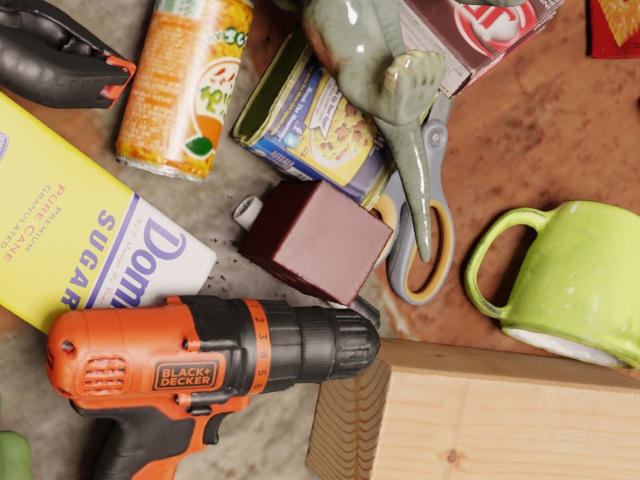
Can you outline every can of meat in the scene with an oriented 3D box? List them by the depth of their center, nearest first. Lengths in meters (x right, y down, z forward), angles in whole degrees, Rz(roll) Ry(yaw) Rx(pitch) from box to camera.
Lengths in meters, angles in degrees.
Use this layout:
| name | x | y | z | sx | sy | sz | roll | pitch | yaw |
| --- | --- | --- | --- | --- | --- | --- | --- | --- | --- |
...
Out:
| name | x | y | z | sx | sy | sz | roll | pitch | yaw |
| --- | --- | --- | --- | --- | --- | --- | --- | --- | --- |
| can of meat | 0.009 | -0.077 | 0.631 | 0.083 | 0.058 | 0.102 | 32 | 85 | -22 |

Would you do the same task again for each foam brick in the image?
| name | x | y | z | sx | sy | sz | roll | pitch | yaw |
| --- | --- | --- | --- | --- | --- | --- | --- | --- | --- |
| foam brick | -0.004 | 0.001 | 0.600 | 0.053 | 0.078 | 0.051 | 34 | 82 | -17 |

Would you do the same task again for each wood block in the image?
| name | x | y | z | sx | sy | sz | roll | pitch | yaw |
| --- | --- | --- | --- | --- | --- | --- | --- | --- | --- |
| wood block | 0.109 | 0.122 | 0.686 | 0.205 | 0.090 | 0.091 | 9 | 95 | -24 |

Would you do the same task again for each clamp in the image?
| name | x | y | z | sx | sy | sz | roll | pitch | yaw |
| --- | --- | --- | --- | --- | --- | --- | --- | --- | --- |
| clamp | -0.171 | -0.103 | 0.526 | 0.171 | 0.120 | 0.039 | 24 | 125 | -26 |

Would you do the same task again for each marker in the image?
| name | x | y | z | sx | sy | sz | roll | pitch | yaw |
| --- | --- | --- | --- | --- | --- | --- | --- | --- | --- |
| marker | -0.005 | 0.018 | 0.660 | 0.121 | 0.020 | 0.020 | 43 | 81 | -22 |

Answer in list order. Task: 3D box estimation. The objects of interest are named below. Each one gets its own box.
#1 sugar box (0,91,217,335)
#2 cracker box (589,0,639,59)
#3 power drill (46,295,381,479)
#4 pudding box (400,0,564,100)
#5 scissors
| name | x | y | z | sx | sy | sz | roll | pitch | yaw |
| --- | --- | --- | --- | --- | --- | --- | --- | --- | --- |
| sugar box | -0.150 | -0.005 | 0.581 | 0.176 | 0.048 | 0.093 | 37 | 83 | -22 |
| cracker box | 0.260 | -0.232 | 0.705 | 0.164 | 0.072 | 0.214 | -8 | 100 | -22 |
| power drill | -0.066 | 0.117 | 0.600 | 0.184 | 0.057 | 0.188 | 1 | 115 | -22 |
| pudding box | 0.074 | -0.151 | 0.625 | 0.113 | 0.039 | 0.089 | 47 | 61 | 5 |
| scissors | 0.053 | -0.058 | 0.675 | 0.096 | 0.016 | 0.202 | 0 | 98 | -23 |
